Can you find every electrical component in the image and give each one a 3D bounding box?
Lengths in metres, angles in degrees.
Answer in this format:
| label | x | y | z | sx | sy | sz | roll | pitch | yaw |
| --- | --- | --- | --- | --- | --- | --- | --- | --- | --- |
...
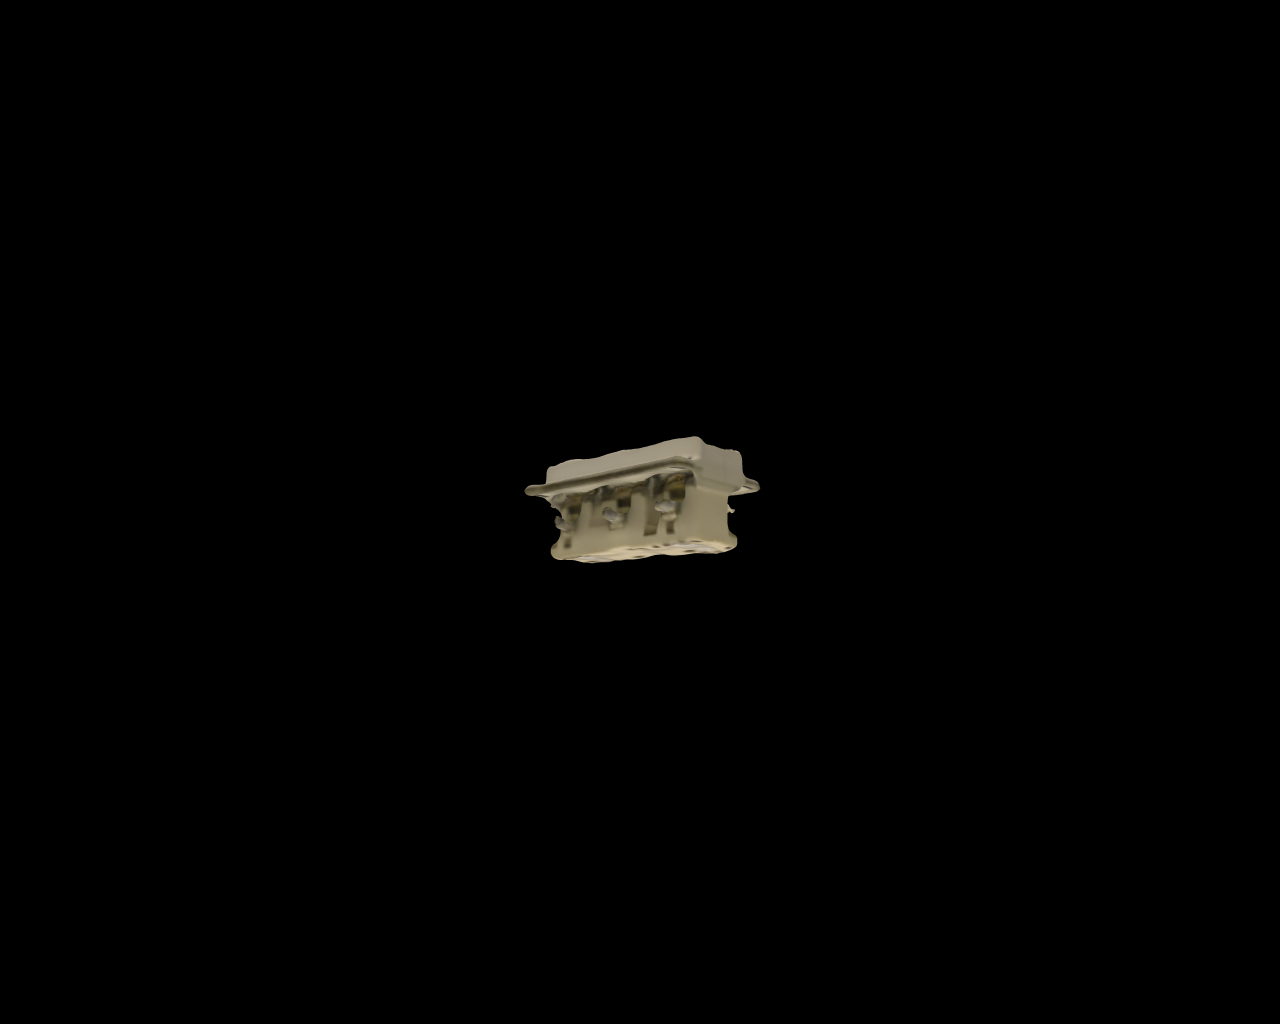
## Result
| label | x | y | z | sx | sy | sz | roll | pitch | yaw |
| --- | --- | --- | --- | --- | --- | --- | --- | --- | --- |
| electrical component | 0.001 | -0.003 | 0.650 | 0.121 | 0.063 | 0.079 | -8 | -13 | 39 |
